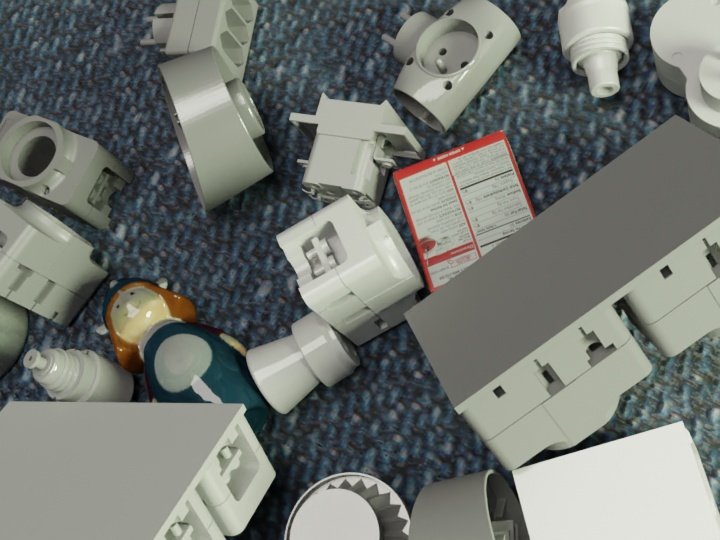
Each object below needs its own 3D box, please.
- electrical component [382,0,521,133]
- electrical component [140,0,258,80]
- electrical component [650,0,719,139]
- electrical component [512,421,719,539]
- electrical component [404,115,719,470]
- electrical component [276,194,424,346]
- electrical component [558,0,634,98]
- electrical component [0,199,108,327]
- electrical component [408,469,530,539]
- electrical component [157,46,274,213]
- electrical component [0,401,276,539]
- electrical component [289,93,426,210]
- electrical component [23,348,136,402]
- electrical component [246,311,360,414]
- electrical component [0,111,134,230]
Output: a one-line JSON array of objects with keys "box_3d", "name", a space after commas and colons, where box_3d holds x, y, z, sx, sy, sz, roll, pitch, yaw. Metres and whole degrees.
[{"box_3d": [0.048, -0.140, 0.688, 0.079, 0.044, 0.077, 37, 87, 28], "name": "electrical component"}, {"box_3d": [-0.121, -0.170, 0.762, 0.077, 0.047, 0.065, 3, 72, 22], "name": "electrical component"}, {"box_3d": [0.208, -0.102, 0.596, 0.052, 0.074, 0.138, -28, 63, 9], "name": "electrical component"}, {"box_3d": [0.143, 0.163, 0.529, 0.089, 0.062, 0.150, -20, 65, 15], "name": "electrical component"}, {"box_3d": [0.126, 0.011, 0.564, 0.186, 0.060, 0.105, -36, 25, 5], "name": "electrical component"}, {"box_3d": [0.000, 0.000, 0.628, 0.056, 0.089, 0.050, -30, 63, 8], "name": "electrical component"}, {"box_3d": [0.144, -0.135, 0.651, 0.043, 0.043, 0.062, -10, 69, 17], "name": "electrical component"}, {"box_3d": [-0.216, -0.008, 0.713, 0.050, 0.089, 0.055, 34, 85, 28], "name": "electrical component"}, {"box_3d": [0.065, 0.151, 0.544, 0.064, 0.099, 0.099, -11, 67, 23], "name": "electrical component"}, {"box_3d": [-0.098, -0.093, 0.699, 0.064, 0.099, 0.099, -25, 64, 3], "name": "electrical component"}, {"box_3d": [-0.153, 0.134, 0.615, 0.186, 0.060, 0.105, -4, 35, 31], "name": "electrical component"}, {"box_3d": [-0.005, -0.073, 0.685, 0.081, 0.042, 0.063, 10, 78, 24], "name": "electrical component"}, {"box_3d": [-0.179, 0.069, 0.681, 0.040, 0.078, 0.040, -17, 57, 28], "name": "electrical component"}, {"box_3d": [-0.034, 0.054, 0.646, 0.055, 0.045, 0.045, -32, 63, 7], "name": "electrical component"}, {"box_3d": [-0.216, -0.072, 0.757, 0.089, 0.056, 0.050, 21, 79, 26], "name": "electrical component"}]
